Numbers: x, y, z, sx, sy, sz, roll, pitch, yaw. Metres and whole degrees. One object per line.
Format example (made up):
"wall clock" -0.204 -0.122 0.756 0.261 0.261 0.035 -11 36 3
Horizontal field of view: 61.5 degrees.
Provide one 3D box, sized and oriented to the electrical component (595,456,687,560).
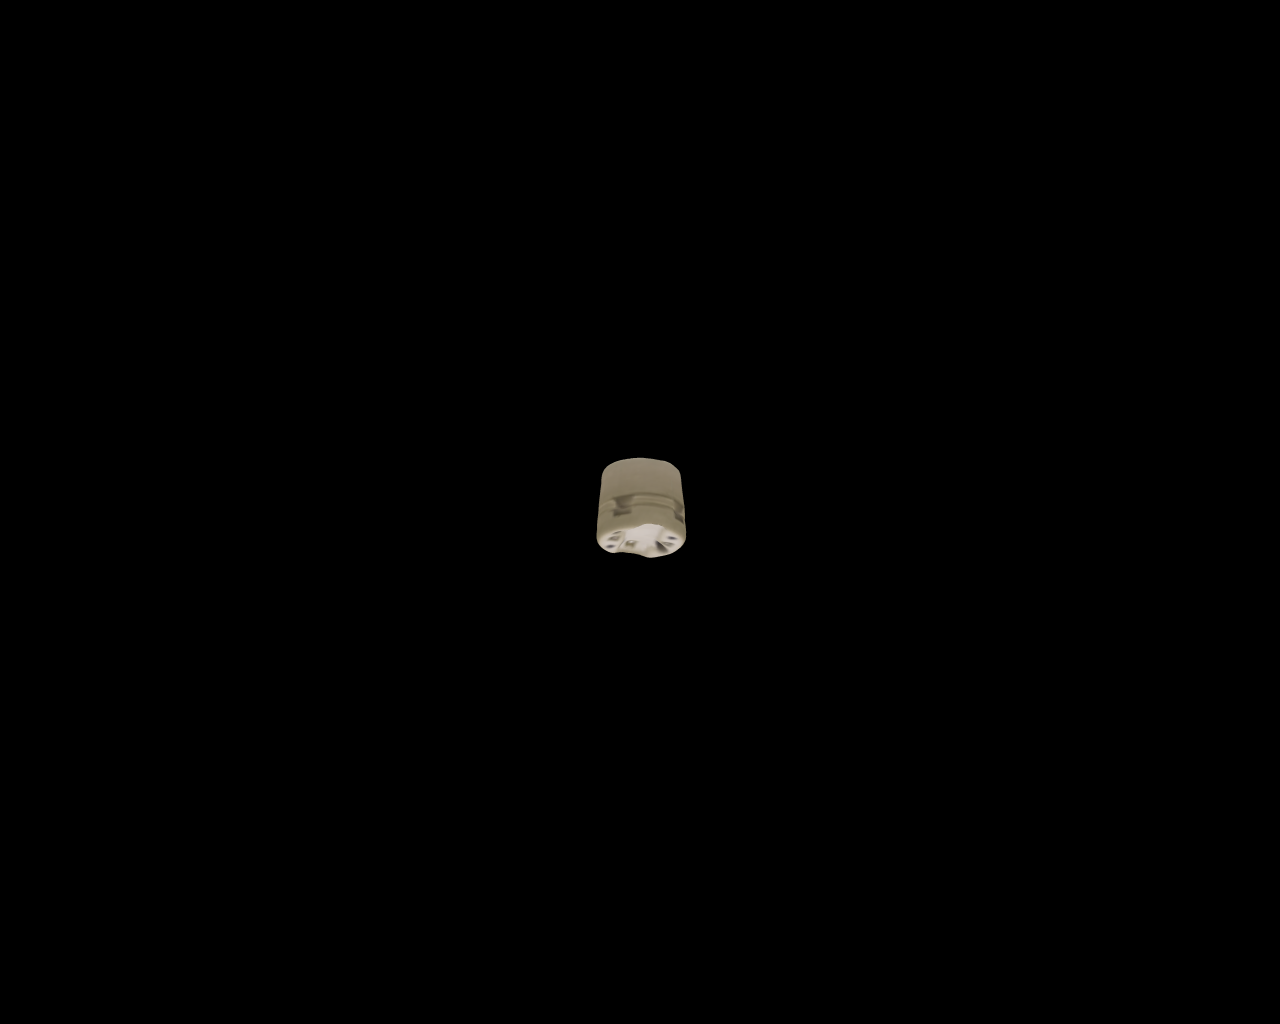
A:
"electrical component" 0.001 -0.003 0.650 0.055 0.047 0.055 0 -23 0
